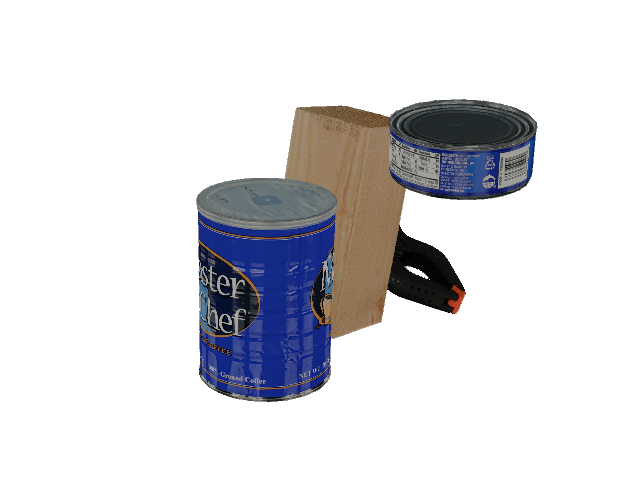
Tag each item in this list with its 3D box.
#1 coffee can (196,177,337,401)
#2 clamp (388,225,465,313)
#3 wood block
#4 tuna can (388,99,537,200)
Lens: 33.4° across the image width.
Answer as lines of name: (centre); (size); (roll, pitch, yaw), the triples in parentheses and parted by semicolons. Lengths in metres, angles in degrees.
coffee can: (-0.041, 0.034, 0.797); (0.103, 0.140, 0.103); (2, 20, -1)
clamp: (0.075, 0.017, 1.246); (0.164, 0.036, 0.210); (-21, 51, -39)
wood block: (0.019, -0.022, 1.048); (0.090, 0.206, 0.090); (19, 18, 32)
tuna can: (0.083, -0.054, 0.626); (0.086, 0.034, 0.086); (-1, 25, 0)
